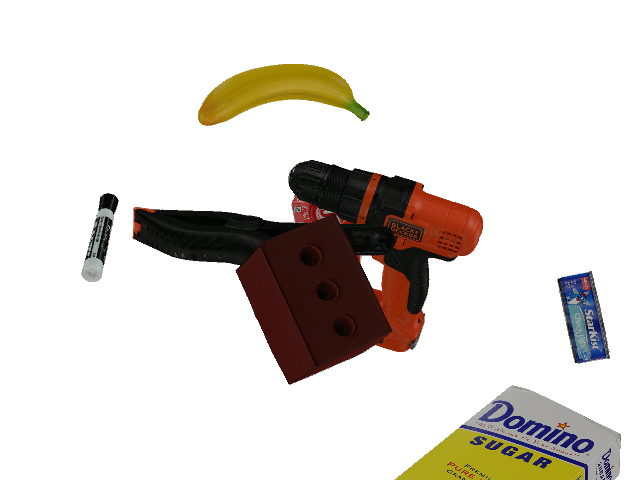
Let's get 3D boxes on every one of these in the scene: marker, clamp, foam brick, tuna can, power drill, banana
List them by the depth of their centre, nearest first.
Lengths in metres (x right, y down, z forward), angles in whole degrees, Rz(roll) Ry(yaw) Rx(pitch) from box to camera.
[{"bbox_3d":[-0.005,0.035,0.614,0.052,0.078,0.051,-22,-9,-27],"label":"foam brick"},{"bbox_3d":[-0.058,0.003,0.837,0.210,0.036,0.164,7,12,13],"label":"clamp"},{"bbox_3d":[0.252,0.074,1.025,0.034,0.086,0.086,-12,-3,12],"label":"tuna can"},{"bbox_3d":[0.048,0.016,1.026,0.184,0.188,0.057,20,46,8],"label":"power drill"},{"bbox_3d":[-0.216,-0.006,1.049,0.020,0.020,0.121,0,40,-1],"label":"marker"},{"bbox_3d":[-0.043,-0.153,1.104,0.197,0.070,0.037,-7,-42,-28],"label":"banana"}]

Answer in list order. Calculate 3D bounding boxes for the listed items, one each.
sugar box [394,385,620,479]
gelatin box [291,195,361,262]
[{"bbox_3d":[0.112,0.168,0.709,0.176,0.048,0.093,-33,39,-33],"label":"sugar box"},{"bbox_3d":[0.008,-0.014,1.271,0.073,0.089,0.030,-3,29,10],"label":"gelatin box"}]
